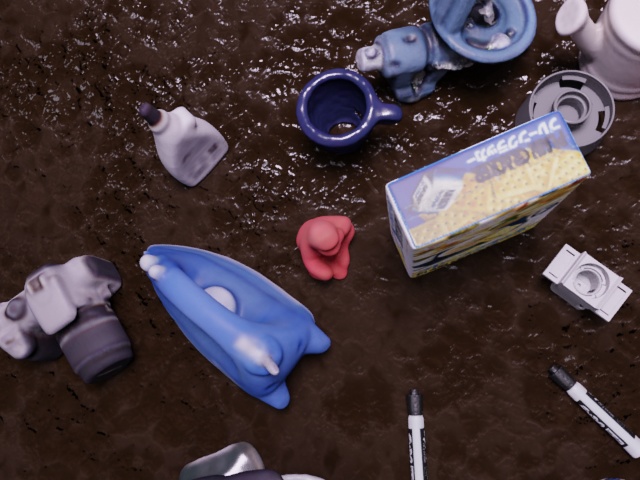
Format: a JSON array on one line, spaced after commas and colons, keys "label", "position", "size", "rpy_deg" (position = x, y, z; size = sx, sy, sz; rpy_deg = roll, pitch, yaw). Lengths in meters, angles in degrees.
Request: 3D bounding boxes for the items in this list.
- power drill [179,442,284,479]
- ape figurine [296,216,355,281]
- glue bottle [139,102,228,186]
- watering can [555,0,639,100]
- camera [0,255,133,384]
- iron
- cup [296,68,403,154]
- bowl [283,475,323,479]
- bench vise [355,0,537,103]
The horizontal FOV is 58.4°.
[{"label": "power drill", "position": [-0.120, 0.261, 0.559], "size": [0.229, 0.208, 0.075], "rpy_deg": [-25, 77, 3]}, {"label": "ape figurine", "position": [0.006, 0.002, 0.648], "size": [0.078, 0.092, 0.076], "rpy_deg": [-45, 77, -2]}, {"label": "glue bottle", "position": [-0.161, -0.117, 0.651], "size": [0.037, 0.173, 0.078], "rpy_deg": [43, 88, 13]}, {"label": "watering can", "position": [0.338, -0.227, 0.591], "size": [0.173, 0.194, 0.101], "rpy_deg": [-23, 77, 3]}, {"label": "camera", "position": [-0.294, 0.105, 0.667], "size": [0.143, 0.101, 0.136], "rpy_deg": [-35, 77, 1]}, {"label": "iron", "position": [-0.121, 0.073, 0.628], "size": [0.258, 0.141, 0.119], "rpy_deg": [35, 86, 12]}, {"label": "cup", "position": [0.038, -0.138, 0.668], "size": [0.117, 0.095, 0.092], "rpy_deg": [5, 80, 9]}, {"label": "bowl", "position": [-0.021, 0.327, 0.602], "size": [0.167, 0.075, 0.167], "rpy_deg": [-1, 80, 8]}, {"label": "bench vise", "position": [0.145, -0.227, 0.605], "size": [0.207, 0.220, 0.121], "rpy_deg": [-37, 77, 0]}]
